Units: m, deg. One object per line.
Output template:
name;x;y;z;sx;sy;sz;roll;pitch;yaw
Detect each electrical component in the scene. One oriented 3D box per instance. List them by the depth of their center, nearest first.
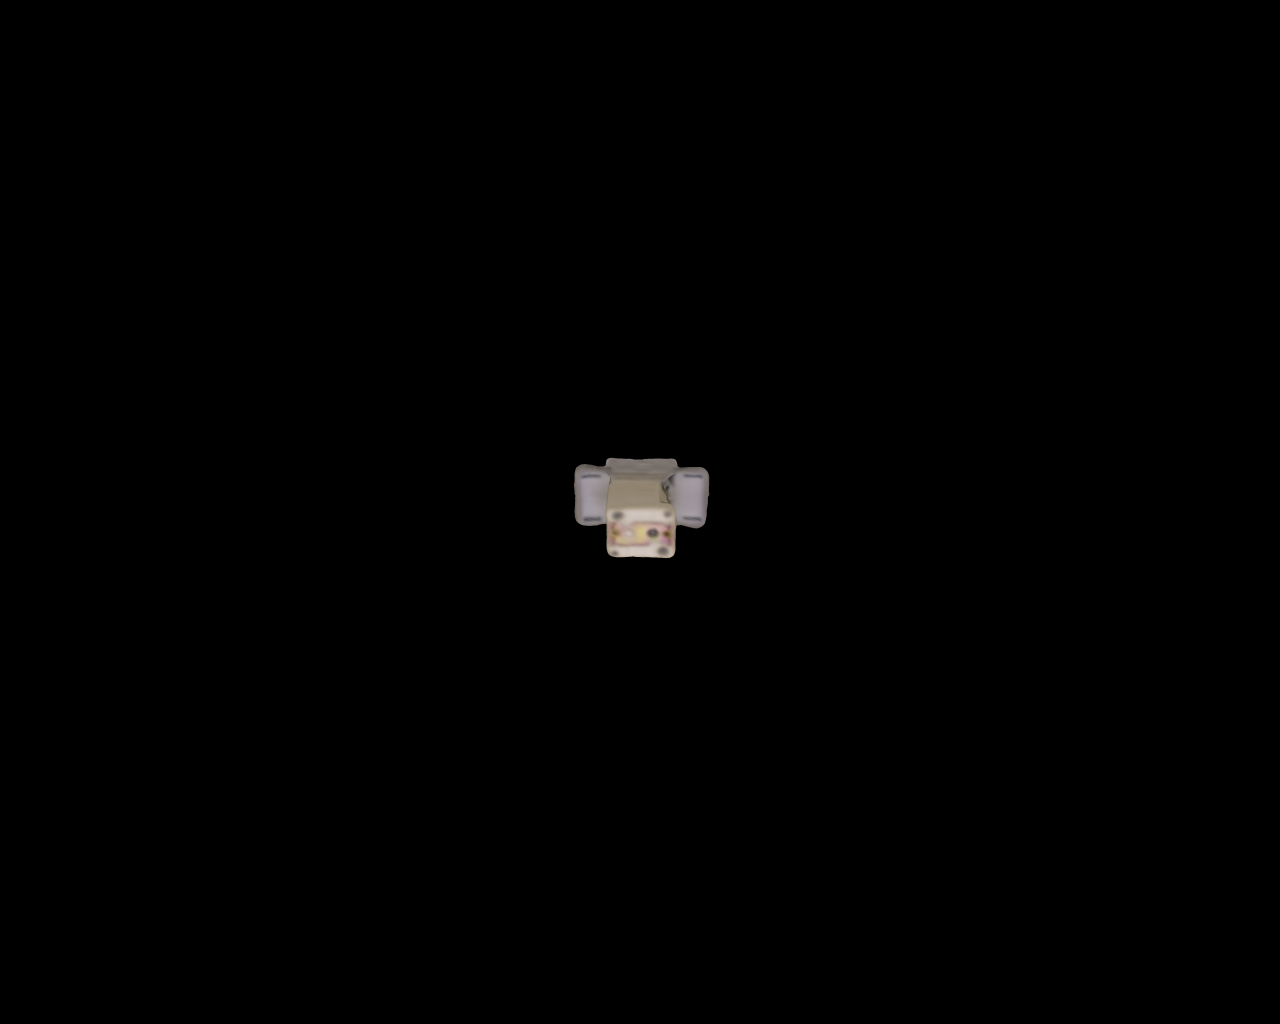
electrical component;0.001;-0.003;0.650;0.081;0.042;0.064;0;32;0
